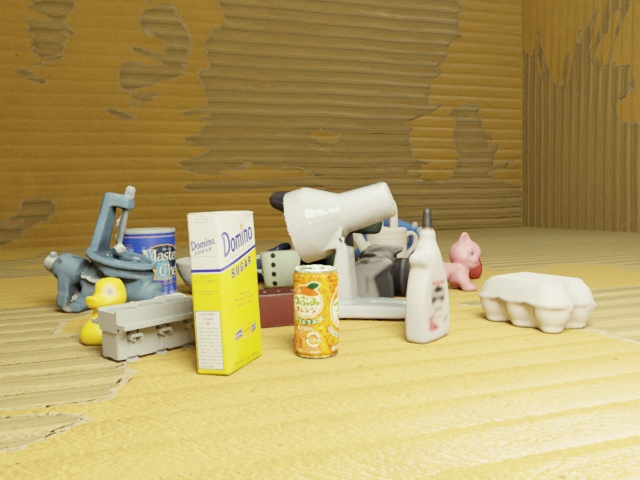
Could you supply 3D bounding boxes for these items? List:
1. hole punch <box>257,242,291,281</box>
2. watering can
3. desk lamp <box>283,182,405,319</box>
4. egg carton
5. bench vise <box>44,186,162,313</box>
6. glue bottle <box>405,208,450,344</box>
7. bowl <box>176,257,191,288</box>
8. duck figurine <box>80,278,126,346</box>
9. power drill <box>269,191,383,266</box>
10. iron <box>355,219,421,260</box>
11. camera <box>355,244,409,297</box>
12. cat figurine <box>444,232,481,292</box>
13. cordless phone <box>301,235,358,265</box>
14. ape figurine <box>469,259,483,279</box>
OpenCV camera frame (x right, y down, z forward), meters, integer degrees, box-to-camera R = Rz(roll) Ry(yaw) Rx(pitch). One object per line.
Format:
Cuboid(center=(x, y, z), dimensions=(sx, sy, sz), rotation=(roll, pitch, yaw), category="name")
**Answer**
Cuboid(center=(-0.121, 0.052, 1.353), dimensions=(0.101, 0.091, 0.109), rotation=(-1, 4, 11), category="hole punch")
Cuboid(center=(0.156, -0.009, 1.400), dimensions=(0.173, 0.194, 0.100), rotation=(-4, 5, -39), category="watering can")
Cuboid(center=(0.046, 0.015, 0.925), dimensions=(0.203, 0.213, 0.118), rotation=(0, 4, 12), category="desk lamp")
Cuboid(center=(0.312, 0.088, 0.830), dimensions=(0.107, 0.069, 0.149), rotation=(-4, 5, -32), category="egg carton")
Cuboid(center=(-0.385, 0.017, 1.000), dimensions=(0.207, 0.220, 0.121), rotation=(-2, 4, -10), category="bench vise")
Cuboid(center=(0.141, 0.045, 0.754), dimensions=(0.037, 0.173, 0.078), rotation=(1, 5, 36), category="glue bottle")
Cuboid(center=(-0.214, 0.074, 1.184), dimensions=(0.167, 0.075, 0.167), rotation=(-1, 4, 0), category="bowl")
Cuboid(center=(-0.290, 0.095, 0.804), dimensions=(0.077, 0.086, 0.105), rotation=(0, 4, 19), category="duck figurine")
Cuboid(center=(0.011, 0.004, 1.145), dimensions=(0.229, 0.208, 0.076), rotation=(-1, 4, 11), category="power drill")
Cuboid(center=(0.212, 0.007, 1.542), dimensions=(0.257, 0.141, 0.119), rotation=(2, 5, 44), category="iron")
Cuboid(center=(0.141, 0.060, 1.073), dimensions=(0.136, 0.101, 0.143), rotation=(0, 4, 18), category="camera")
Cuboid(center=(0.273, 0.043, 1.150), dimensions=(0.128, 0.118, 0.067), rotation=(-3, 4, -22), category="cat figurine")
Cuboid(center=(0.018, 0.002, 1.355), dimensions=(0.147, 0.185, 0.094), rotation=(0, 4, 23), category="cordless phone")
Cuboid(center=(0.335, 0.043, 1.320), dimensions=(0.076, 0.092, 0.078), rotation=(-1, 4, 8), category="ape figurine")
